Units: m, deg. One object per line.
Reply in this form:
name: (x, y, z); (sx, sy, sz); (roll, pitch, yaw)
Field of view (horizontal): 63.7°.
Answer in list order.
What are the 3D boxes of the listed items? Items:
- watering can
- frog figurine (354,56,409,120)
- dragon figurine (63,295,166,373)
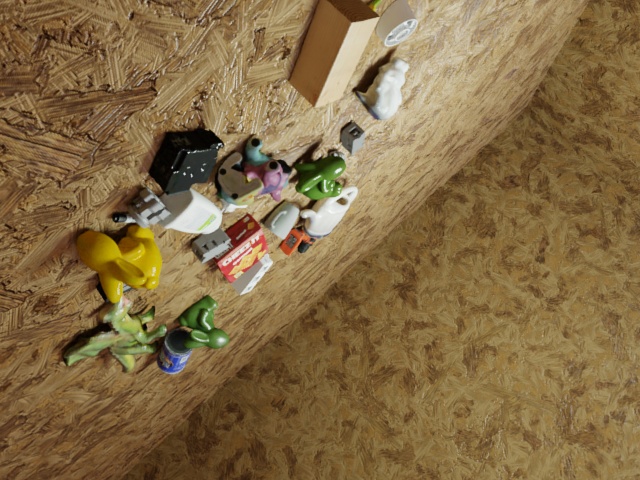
watering can: (0.005, -0.091, 1.803); (0.352, 0.105, 0.220); (-29, 161, -47)
frog figurine: (0.184, -0.403, 1.383); (0.158, 0.125, 0.136); (-36, 148, 17)
dragon figurine: (-0.565, 0.279, 1.386); (0.243, 0.124, 0.402); (-1, 137, -44)
